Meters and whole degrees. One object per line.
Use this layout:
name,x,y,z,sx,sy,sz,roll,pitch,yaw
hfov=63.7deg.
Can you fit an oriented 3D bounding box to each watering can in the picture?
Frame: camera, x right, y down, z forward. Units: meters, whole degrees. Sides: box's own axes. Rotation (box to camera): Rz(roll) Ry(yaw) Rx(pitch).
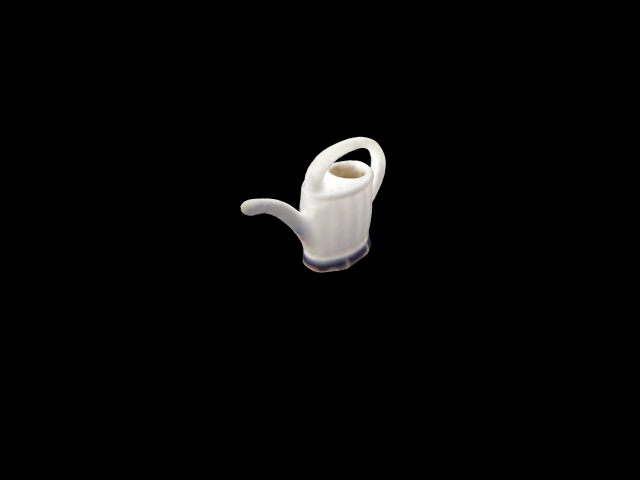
watering can,0.003,-0.043,0.850,0.105,0.219,0.353,22,38,33
